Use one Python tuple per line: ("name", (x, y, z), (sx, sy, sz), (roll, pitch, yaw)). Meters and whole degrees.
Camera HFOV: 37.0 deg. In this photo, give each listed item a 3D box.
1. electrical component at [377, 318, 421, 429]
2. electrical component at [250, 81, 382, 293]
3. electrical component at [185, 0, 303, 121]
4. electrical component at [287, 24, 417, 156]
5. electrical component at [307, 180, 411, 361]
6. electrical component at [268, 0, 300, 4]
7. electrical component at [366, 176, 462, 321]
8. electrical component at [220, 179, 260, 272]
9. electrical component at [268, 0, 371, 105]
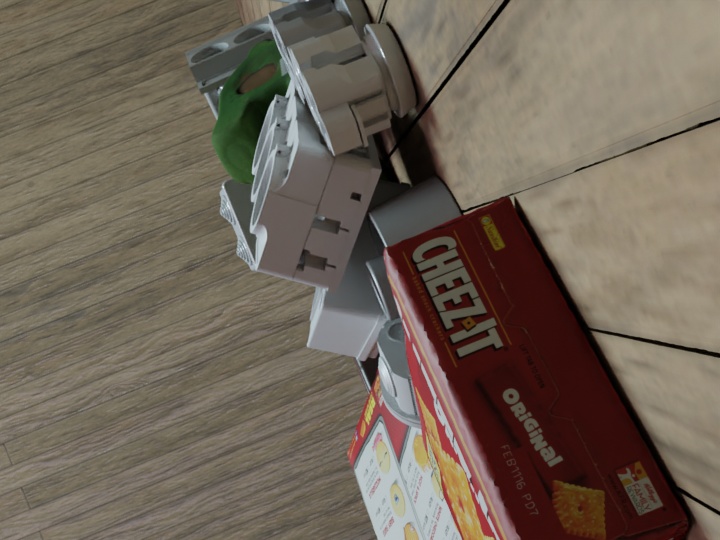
("electrical component", (0.051, 0.063, 0.720), (0.080, 0.080, 0.051), (-115, 9, -47))
("electrical component", (-0.036, -0.063, 0.721), (0.150, 0.062, 0.089), (-100, 28, -63))
("electrical component", (-0.083, -0.182, 0.944), (0.078, 0.121, 0.063), (-117, 3, -59))
("electrical component", (-0.003, -0.109, 0.628), (0.058, 0.057, 0.078), (72, 175, -54))
("electrical component", (0.000, 0.000, 0.798), (0.108, 0.056, 0.108), (113, 168, -69))
("electrical component", (-0.058, -0.215, 0.723), (0.121, 0.079, 0.063), (-126, 44, -78))
("electrical component", (0.038, 0.002, 0.672), (0.108, 0.060, 0.108), (158, 90, -87))
("electrical component", (-0.075, -0.053, 1.000), (0.099, 0.100, 0.048), (68, 165, -2))
("electrical component", (-0.022, -0.147, 0.696), (0.078, 0.057, 0.058), (-116, 5, -51))
